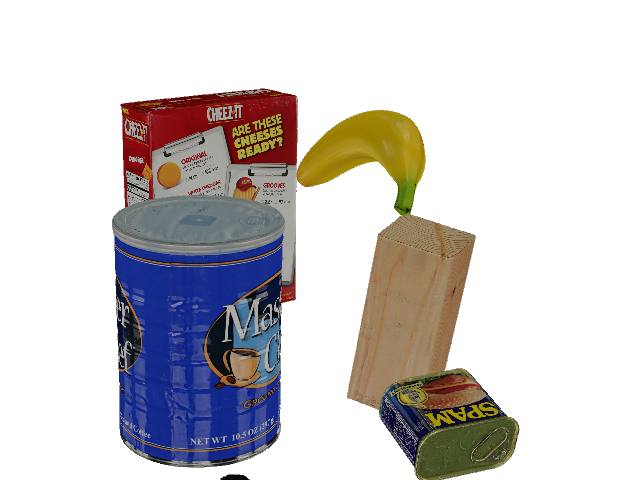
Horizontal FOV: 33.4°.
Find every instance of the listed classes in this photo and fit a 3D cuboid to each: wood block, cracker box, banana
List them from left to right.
[{"bbox_3d":[-0.106,-0.034,1.044,0.163,0.214,0.072,-12,20,-35],"label":"cracker box"},{"bbox_3d":[0.031,-0.065,0.786,0.037,0.069,0.198,37,-5,-21],"label":"banana"},{"bbox_3d":[0.102,0.087,1.211,0.090,0.206,0.090,18,24,20],"label":"wood block"}]

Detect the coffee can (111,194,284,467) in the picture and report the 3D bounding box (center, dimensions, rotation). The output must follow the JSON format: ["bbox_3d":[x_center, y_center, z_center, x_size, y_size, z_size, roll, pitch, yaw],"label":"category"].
[{"bbox_3d":[-0.074,0.052,0.657,0.103,0.140,0.103,1,18,-1],"label":"coffee can"}]

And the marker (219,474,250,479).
[{"bbox_3d":[-0.050,0.131,0.415,0.020,0.020,0.121,0,24,16],"label":"marker"}]

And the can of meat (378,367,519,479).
[{"bbox_3d":[0.114,0.165,0.971,0.102,0.057,0.084,-7,31,-22],"label":"can of meat"}]
